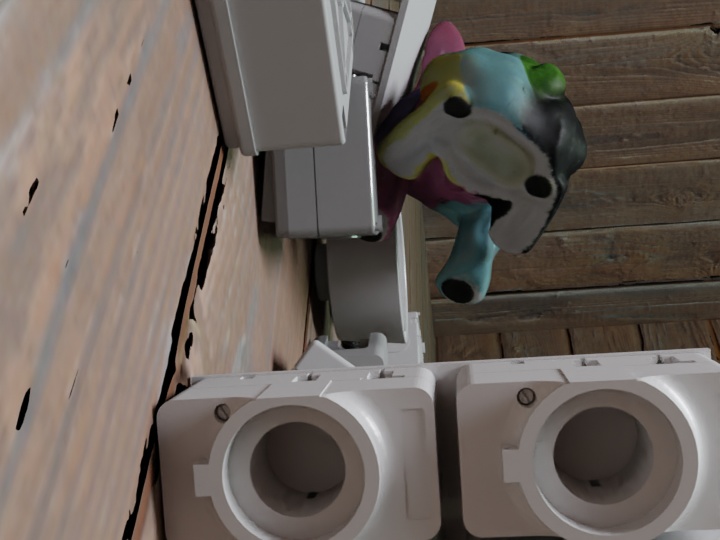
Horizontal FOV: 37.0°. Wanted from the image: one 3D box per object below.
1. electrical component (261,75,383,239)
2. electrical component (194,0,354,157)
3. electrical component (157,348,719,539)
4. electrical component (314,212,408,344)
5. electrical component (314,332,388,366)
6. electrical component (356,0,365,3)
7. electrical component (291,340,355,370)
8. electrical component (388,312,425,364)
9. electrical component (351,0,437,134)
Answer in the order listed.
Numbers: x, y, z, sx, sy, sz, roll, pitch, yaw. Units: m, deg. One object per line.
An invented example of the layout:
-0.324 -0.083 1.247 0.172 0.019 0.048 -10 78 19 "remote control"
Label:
-0.021 -0.064 0.575 0.062 0.061 0.096 -26 113 -87 "electrical component"
-0.036 -0.125 0.491 0.108 0.056 0.108 -87 171 -53 "electrical component"
0.032 0.087 0.362 0.060 0.186 0.105 -30 116 -84 "electrical component"
0.000 0.000 0.763 0.108 0.060 0.108 -4 90 -85 "electrical component"
-0.006 0.092 0.692 0.055 0.050 0.089 -75 161 -76 "electrical component"
-0.017 -0.241 0.859 0.063 0.042 0.081 78 10 -67 "electrical component"
-0.010 0.093 0.572 0.075 0.083 0.047 -54 167 -7 "electrical component"
0.031 0.087 1.022 0.096 0.061 0.061 76 11 -62 "electrical component"
0.012 -0.181 0.726 0.105 0.060 0.186 -41 147 -73 "electrical component"
